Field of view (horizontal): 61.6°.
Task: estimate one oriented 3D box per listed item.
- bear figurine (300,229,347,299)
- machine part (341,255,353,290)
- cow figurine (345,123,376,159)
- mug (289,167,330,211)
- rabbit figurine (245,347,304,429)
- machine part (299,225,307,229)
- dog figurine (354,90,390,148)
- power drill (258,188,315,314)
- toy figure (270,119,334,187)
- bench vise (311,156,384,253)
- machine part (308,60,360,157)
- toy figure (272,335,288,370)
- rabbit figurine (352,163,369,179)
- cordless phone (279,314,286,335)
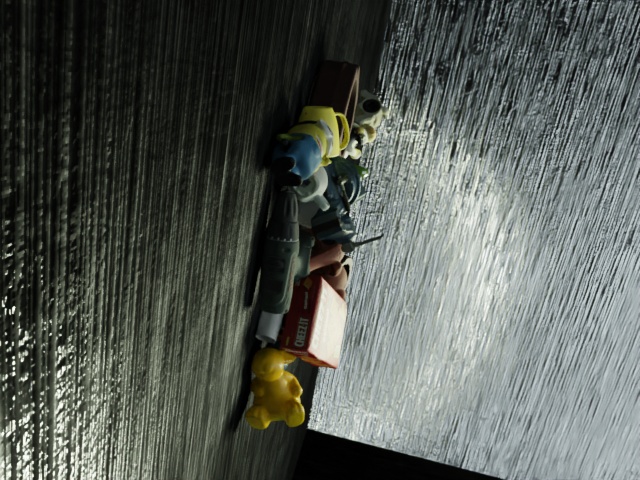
[{"bbox_3d":[0.000,0.060,1.250,0.195,0.132,0.120,93,-22,-51],"label":"bear figurine"},{"bbox_3d":[0.034,0.123,1.605,0.179,0.056,0.179,-49,152,-39],"label":"machine part"},{"bbox_3d":[0.069,-0.254,1.417,0.167,0.068,0.098,-40,154,6],"label":"cow figurine"},{"bbox_3d":[-0.022,-0.099,1.006,0.109,0.081,0.107,59,8,-6],"label":"mug"},{"bbox_3d":[-0.094,0.291,1.141,0.162,0.122,0.173,-74,155,-54],"label":"rabbit figurine"},{"bbox_3d":[-0.030,0.036,1.353,0.079,0.079,0.243,-6,108,-84],"label":"machine part"},{"bbox_3d":[0.111,-0.322,1.540,0.190,0.173,0.121,77,36,-60],"label":"dog figurine"},{"bbox_3d":[-0.060,0.019,1.035,0.207,0.086,0.231,-54,152,-86],"label":"power drill"},{"bbox_3d":[-0.035,-0.153,0.916,0.180,0.089,0.082,-57,161,-51],"label":"toy figure"},{"bbox_3d":[0.051,-0.091,1.160,0.129,0.223,0.240,-33,180,29],"label":"bench vise"},{"bbox_3d":[0.026,-0.279,1.200,0.200,0.087,0.201,86,19,-68],"label":"machine part"},{"bbox_3d":[-0.094,0.255,1.304,0.057,0.064,0.154,48,55,-52],"label":"toy figure"},{"bbox_3d":[0.032,-0.149,1.338,0.121,0.159,0.170,-64,153,-27],"label":"rabbit figurine"},{"bbox_3d":[-0.064,0.129,1.224,0.184,0.089,0.146,87,16,-50],"label":"cordless phone"}]
